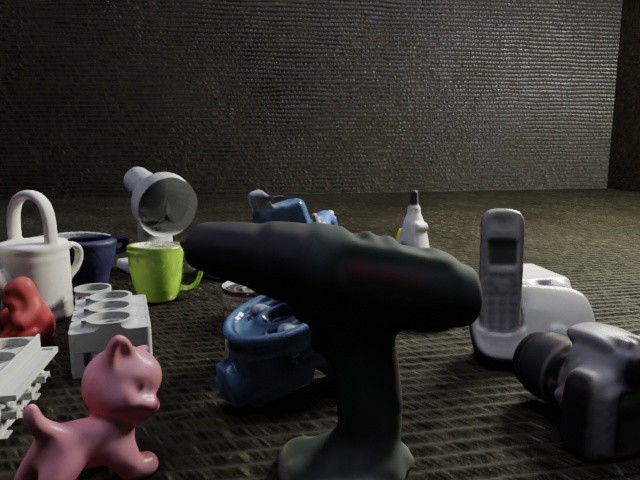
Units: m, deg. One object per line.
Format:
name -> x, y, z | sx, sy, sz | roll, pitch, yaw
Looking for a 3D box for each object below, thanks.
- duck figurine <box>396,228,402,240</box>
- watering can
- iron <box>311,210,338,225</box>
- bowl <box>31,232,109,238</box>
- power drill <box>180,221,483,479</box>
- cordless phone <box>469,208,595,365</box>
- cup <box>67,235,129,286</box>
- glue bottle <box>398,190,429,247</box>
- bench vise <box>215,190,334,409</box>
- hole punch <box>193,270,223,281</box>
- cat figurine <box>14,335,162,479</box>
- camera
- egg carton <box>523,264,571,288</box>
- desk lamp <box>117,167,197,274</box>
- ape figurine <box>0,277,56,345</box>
duck figurine -> 0.179, 0.016, 1.206 | 0.078, 0.086, 0.104 | -9, 13, -40
watering can -> -0.433, 0.024, 0.855 | 0.101, 0.194, 0.173 | 1, 10, 7
iron -> 0.010, 0.004, 1.114 | 0.118, 0.141, 0.258 | 2, 10, 9
bowl -> -0.503, 0.032, 1.155 | 0.167, 0.075, 0.167 | 0, 10, 0
power drill -> 0.012, 0.087, 0.450 | 0.230, 0.208, 0.075 | -2, 10, -10
cordless phone -> 0.256, 0.055, 0.693 | 0.147, 0.185, 0.094 | 0, 10, 3
cup -> -0.402, 0.041, 1.042 | 0.091, 0.095, 0.118 | 9, 14, 43
glue bottle -> 0.178, -0.008, 1.090 | 0.037, 0.173, 0.078 | -6, 12, -30
bench vise -> -0.014, 0.054, 0.607 | 0.208, 0.220, 0.121 | -10, 14, -43
hole punch -> -0.191, 0.026, 1.137 | 0.108, 0.091, 0.101 | 7, 12, 34
cat figurine -> -0.174, 0.133, 0.452 | 0.067, 0.118, 0.128 | 7, 12, 34
camera -> 0.265, 0.124, 0.546 | 0.143, 0.101, 0.136 | -4, 11, -21
egg carton -> 0.314, 0.081, 0.880 | 0.107, 0.069, 0.150 | -2, 10, -11
desk lamp -> -0.334, -0.035, 1.134 | 0.118, 0.213, 0.202 | -8, 13, -38
ape figurine -> -0.391, 0.093, 0.753 | 0.076, 0.092, 0.077 | -4, 11, -21
